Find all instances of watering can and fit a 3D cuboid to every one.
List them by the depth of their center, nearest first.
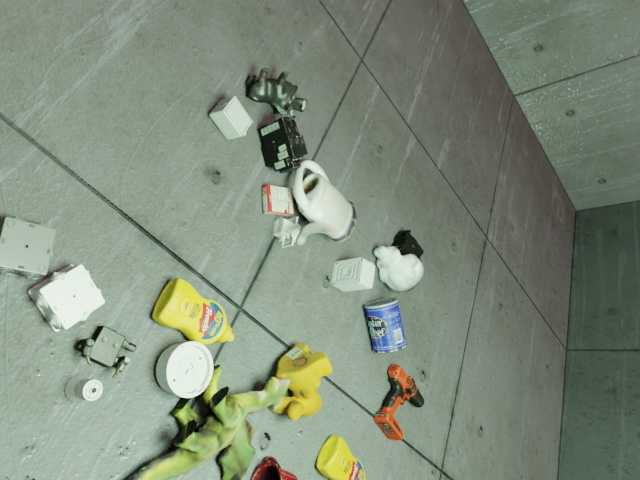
[{"bbox_3d":[0.004,-0.069,1.378,0.221,0.103,0.356,40,34,-33],"label":"watering can"}]

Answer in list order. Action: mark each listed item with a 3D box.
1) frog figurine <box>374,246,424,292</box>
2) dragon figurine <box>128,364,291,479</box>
[{"bbox_3d":[0.243,0.082,1.610,0.157,0.136,0.126,48,33,-31],"label":"frog figurine"},{"bbox_3d":[-0.211,0.424,1.057,0.417,0.122,0.238,-47,123,-31],"label":"dragon figurine"}]
